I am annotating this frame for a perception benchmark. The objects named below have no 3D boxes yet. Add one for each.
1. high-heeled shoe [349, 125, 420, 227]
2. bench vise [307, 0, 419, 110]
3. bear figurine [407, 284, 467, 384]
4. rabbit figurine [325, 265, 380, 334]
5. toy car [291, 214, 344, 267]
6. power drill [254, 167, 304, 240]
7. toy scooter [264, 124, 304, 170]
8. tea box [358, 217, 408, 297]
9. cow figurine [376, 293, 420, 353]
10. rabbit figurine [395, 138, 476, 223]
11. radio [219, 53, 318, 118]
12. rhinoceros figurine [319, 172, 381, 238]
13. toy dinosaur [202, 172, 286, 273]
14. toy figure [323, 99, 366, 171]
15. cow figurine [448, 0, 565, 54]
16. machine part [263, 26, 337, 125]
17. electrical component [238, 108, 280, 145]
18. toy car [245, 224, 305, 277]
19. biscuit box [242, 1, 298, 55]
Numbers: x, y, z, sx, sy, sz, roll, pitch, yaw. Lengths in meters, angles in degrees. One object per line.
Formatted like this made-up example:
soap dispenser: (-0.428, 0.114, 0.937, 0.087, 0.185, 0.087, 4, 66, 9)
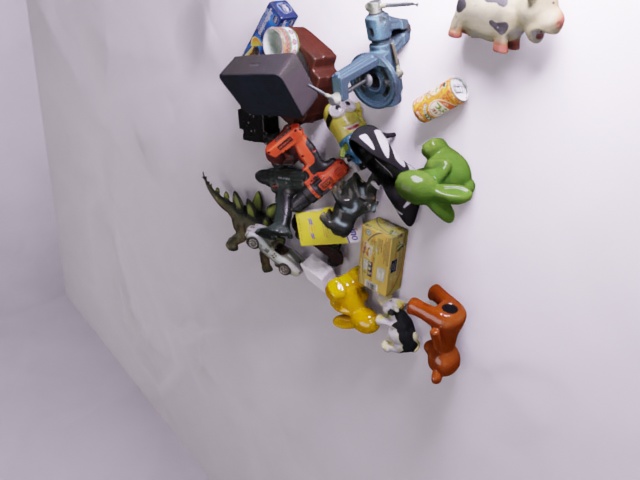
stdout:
high-heeled shoe: (0.144, -0.135, 1.189, 0.086, 0.145, 0.248, -7, 101, 50)
bench vise: (0.097, -0.350, 1.079, 0.129, 0.240, 0.223, 29, 144, 31)
bear figurine: (0.274, 0.222, 1.246, 0.132, 0.120, 0.195, 33, 135, 38)
rabbit figurine: (0.087, 0.181, 1.427, 0.173, 0.122, 0.162, 51, 143, 15)
toy car: (-0.003, -0.004, 1.486, 0.202, 0.053, 0.089, 36, 147, 30)
power drill: (-0.116, -0.105, 1.492, 0.232, 0.086, 0.207, 1, 67, 41)
toy scooter: (-0.088, -0.250, 1.421, 0.184, 0.075, 0.135, 11, 145, 41)
tea box: (0.153, 0.041, 1.324, 0.098, 0.068, 0.169, 28, 127, 36)
cow figurine: (0.197, 0.205, 1.356, 0.098, 0.068, 0.167, 3, 114, 41)
rabbit figurine: (0.226, -0.107, 1.091, 0.159, 0.170, 0.121, 48, 138, 21)
radio: (-0.120, -0.358, 1.255, 0.230, 0.073, 0.131, 17, 154, 44)
rhinoceros figurine: (0.081, -0.091, 1.288, 0.112, 0.073, 0.190, 38, 111, 9)
toy dinosaur: (-0.215, -0.051, 1.666, 0.472, 0.105, 0.198, 31, 122, 23)
toy figure: (0.070, -0.248, 1.268, 0.089, 0.082, 0.180, -31, 87, 48)
cow figurine: (0.324, -0.390, 0.919, 0.195, 0.085, 0.127, 34, 137, 34)
machine part: (-0.054, -0.402, 1.324, 0.202, 0.087, 0.200, 48, 137, 23)
electrical component: (-0.177, -0.335, 1.515, 0.134, 0.058, 0.114, 19, 120, 41)
toy car: (-0.127, 0.027, 1.536, 0.202, 0.073, 0.056, 41, 123, 0)
biscuit box: (-0.132, -0.513, 1.374, 0.059, 0.063, 0.202, 56, 140, 10)
